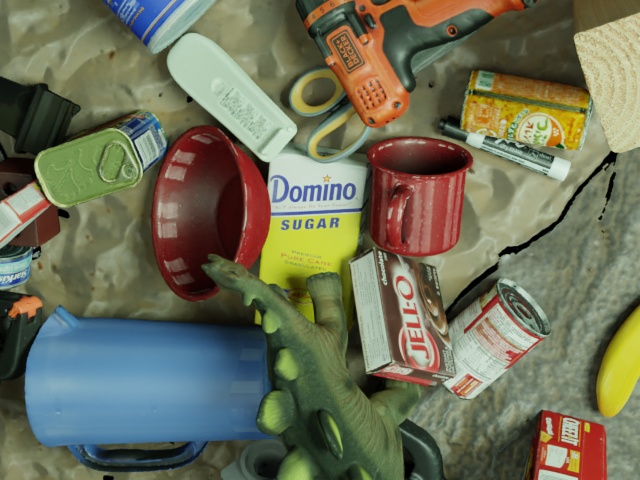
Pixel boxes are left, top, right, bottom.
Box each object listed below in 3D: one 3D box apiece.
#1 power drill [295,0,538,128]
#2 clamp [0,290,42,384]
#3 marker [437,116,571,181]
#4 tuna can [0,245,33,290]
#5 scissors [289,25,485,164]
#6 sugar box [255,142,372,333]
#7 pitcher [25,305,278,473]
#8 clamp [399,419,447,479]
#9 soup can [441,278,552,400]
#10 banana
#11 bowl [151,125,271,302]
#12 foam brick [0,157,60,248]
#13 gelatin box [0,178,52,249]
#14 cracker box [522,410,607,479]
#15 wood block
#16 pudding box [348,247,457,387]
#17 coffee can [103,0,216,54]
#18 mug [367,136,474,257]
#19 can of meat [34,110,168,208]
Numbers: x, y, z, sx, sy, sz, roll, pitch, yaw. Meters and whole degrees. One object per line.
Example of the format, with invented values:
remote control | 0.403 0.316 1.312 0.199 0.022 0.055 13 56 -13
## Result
power drill | 0.073 -0.213 0.888 0.188 0.057 0.184 -30 87 20
clamp | -0.348 0.103 1.082 0.164 0.036 0.210 52 128 11
marker | 0.162 -0.082 0.947 0.121 0.020 0.020 21 114 5
tuna can | -0.331 0.016 1.064 0.086 0.086 0.034 15 111 7
scissors | 0.053 -0.154 0.942 0.202 0.016 0.096 -47 69 7
sugar box | -0.007 0.001 1.005 0.093 0.048 0.176 9 114 10
pitcher | -0.154 0.149 1.057 0.243 0.149 0.145 0 68 10
clamp | 0.089 0.252 1.084 0.120 0.039 0.171 -32 94 18
soup can | 0.154 0.093 0.990 0.068 0.068 0.102 42 114 -5
banana | 0.311 0.084 0.967 0.069 0.037 0.198 43 114 -4
bowl | -0.093 -0.023 0.984 0.162 0.055 0.162 -6 82 51
foam brick | -0.293 -0.037 1.053 0.053 0.051 0.078 5 112 11
gelatin box | -0.295 -0.015 0.992 0.089 0.073 0.030 -35 98 25
cracker box | 0.212 0.295 1.003 0.072 0.164 0.214 13 113 10
wood block | 0.245 -0.146 0.800 0.091 0.206 0.090 -18 106 19
pudding box | 0.074 0.071 0.962 0.039 0.089 0.113 -30 58 35
coffee can | -0.156 -0.245 0.912 0.103 0.102 0.140 -41 97 23
mug | 0.082 -0.032 0.935 0.093 0.117 0.081 10 118 16
can of meat | -0.201 -0.078 0.998 0.102 0.083 0.057 -16 106 18
